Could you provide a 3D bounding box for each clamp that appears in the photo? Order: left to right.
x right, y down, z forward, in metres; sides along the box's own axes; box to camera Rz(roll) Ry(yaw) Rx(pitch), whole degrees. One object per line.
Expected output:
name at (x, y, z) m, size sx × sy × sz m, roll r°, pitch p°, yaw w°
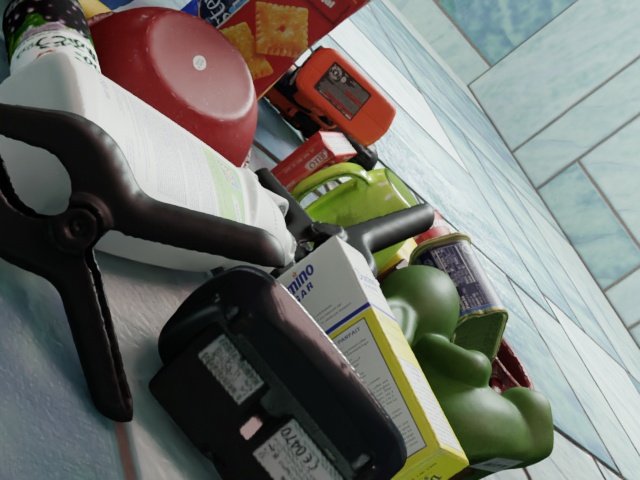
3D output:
clamp at (-0.103, -0.010, 0.518) m, size 0.171 × 0.120 × 0.039 m, roll 54°, pitch -6°, yaw -7°
clamp at (-0.006, 0.001, 0.862) m, size 0.165 × 0.036 × 0.209 m, roll 15°, pitch 30°, yaw 12°

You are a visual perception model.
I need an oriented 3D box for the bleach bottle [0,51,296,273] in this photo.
bleach bottle at (-0.089, -0.021, 0.664) m, size 0.250 × 0.068 × 0.102 m, roll 30°, pitch 42°, yaw -55°

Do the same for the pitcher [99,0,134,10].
pitcher at (-0.211, -0.309, 0.841) m, size 0.243 × 0.145 × 0.149 m, roll 56°, pitch 11°, yaw 1°

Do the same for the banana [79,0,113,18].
banana at (-0.156, -0.148, 0.805) m, size 0.197 × 0.037 × 0.070 m, roll 39°, pitch 5°, yaw -19°

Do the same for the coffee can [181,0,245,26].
coffee can at (-0.066, -0.228, 1.070) m, size 0.102 × 0.140 × 0.103 m, roll 47°, pitch 17°, yaw -19°

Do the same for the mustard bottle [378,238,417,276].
mustard bottle at (0.120, 0.073, 1.094) m, size 0.191 × 0.058 × 0.096 m, roll 50°, pitch 10°, yaw -10°

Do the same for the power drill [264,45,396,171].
power drill at (0.013, -0.135, 1.129) m, size 0.184 × 0.057 × 0.188 m, roll 39°, pitch -8°, yaw -15°

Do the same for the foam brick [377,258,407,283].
foam brick at (0.079, 0.065, 1.006) m, size 0.078 × 0.053 × 0.051 m, roll 54°, pitch 15°, yaw 3°

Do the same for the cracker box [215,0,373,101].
cracker box at (-0.035, -0.180, 0.915) m, size 0.072 × 0.214 × 0.164 m, roll 49°, pitch 16°, yaw -10°

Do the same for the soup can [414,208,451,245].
soup can at (0.130, 0.023, 1.218) m, size 0.102 × 0.069 × 0.068 m, roll 61°, pitch 17°, yaw 24°

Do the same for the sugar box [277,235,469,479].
sugar box at (0.016, 0.092, 0.693) m, size 0.048 × 0.093 × 0.176 m, roll 36°, pitch 23°, yaw -47°

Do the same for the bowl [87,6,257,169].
bowl at (-0.099, -0.110, 0.759) m, size 0.161 × 0.055 × 0.162 m, roll 26°, pitch 46°, yaw -31°

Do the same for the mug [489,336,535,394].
mug at (0.138, 0.131, 0.973) m, size 0.093 × 0.082 × 0.117 m, roll 48°, pitch 16°, yaw -16°

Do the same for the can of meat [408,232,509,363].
can of meat at (0.115, 0.058, 0.907) m, size 0.102 × 0.057 × 0.084 m, roll 93°, pitch -22°, yaw -51°

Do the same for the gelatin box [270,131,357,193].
gelatin box at (-0.009, -0.070, 1.012) m, size 0.030 × 0.073 × 0.089 m, roll 54°, pitch 15°, yaw 4°

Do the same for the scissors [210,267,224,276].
scissors at (-0.095, -0.029, 0.783) m, size 0.202 × 0.016 × 0.096 m, roll 55°, pitch 16°, yaw 8°

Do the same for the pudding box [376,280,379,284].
pudding box at (0.040, 0.069, 0.914) m, size 0.113 × 0.039 × 0.090 m, roll 54°, pitch 15°, yaw 13°
